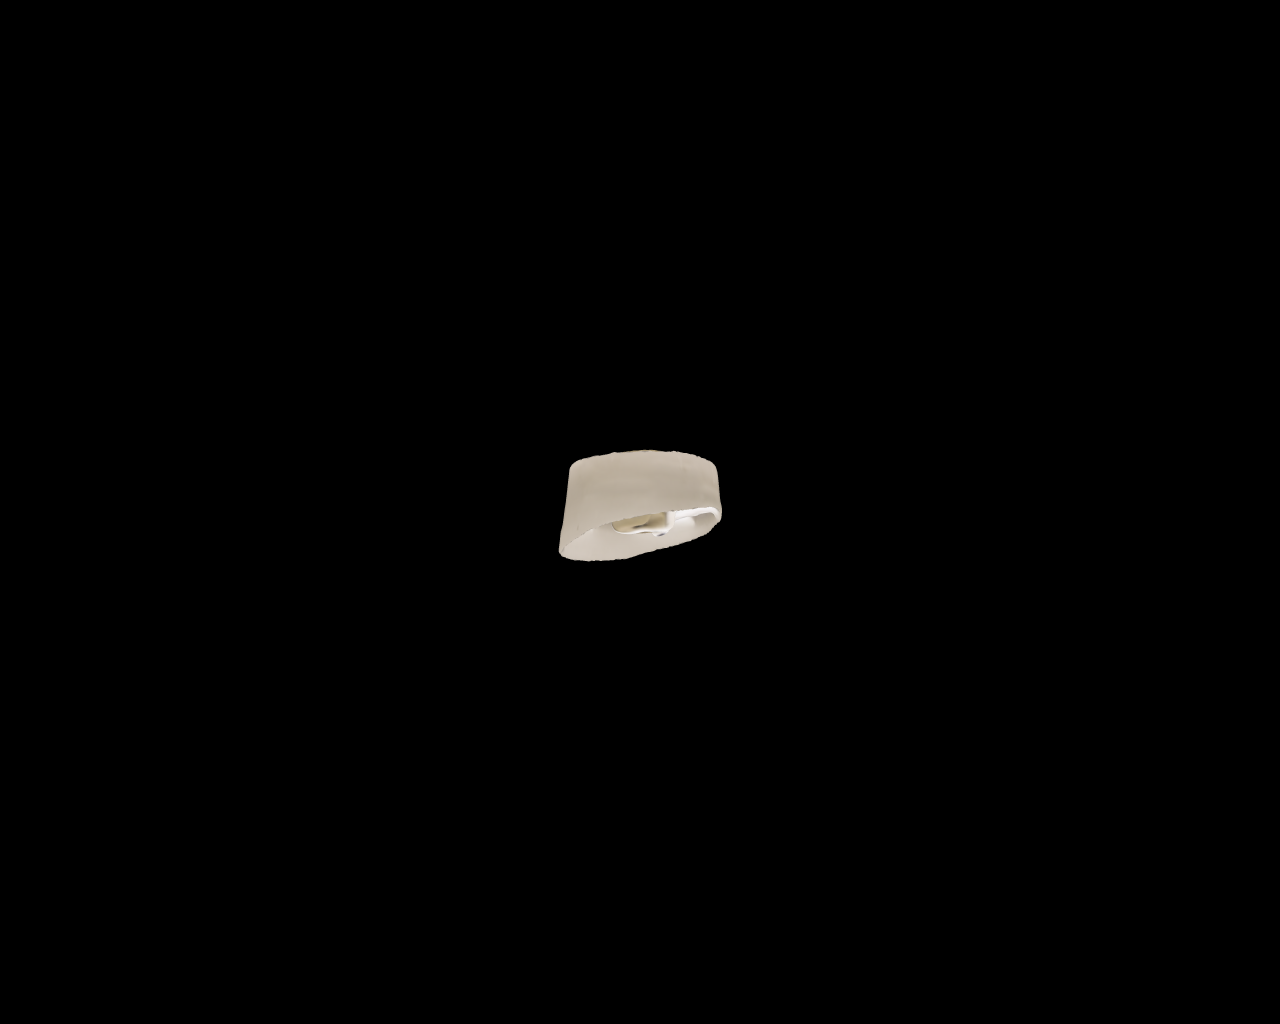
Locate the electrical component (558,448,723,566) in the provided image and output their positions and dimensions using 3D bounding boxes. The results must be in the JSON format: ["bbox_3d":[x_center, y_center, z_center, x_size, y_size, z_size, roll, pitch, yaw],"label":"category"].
[{"bbox_3d":[0.001,-0.003,0.650,0.099,0.064,0.099,0,-11,0],"label":"electrical component"}]
